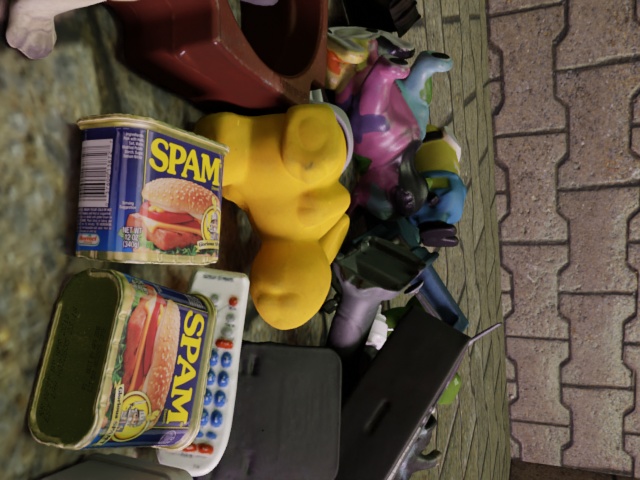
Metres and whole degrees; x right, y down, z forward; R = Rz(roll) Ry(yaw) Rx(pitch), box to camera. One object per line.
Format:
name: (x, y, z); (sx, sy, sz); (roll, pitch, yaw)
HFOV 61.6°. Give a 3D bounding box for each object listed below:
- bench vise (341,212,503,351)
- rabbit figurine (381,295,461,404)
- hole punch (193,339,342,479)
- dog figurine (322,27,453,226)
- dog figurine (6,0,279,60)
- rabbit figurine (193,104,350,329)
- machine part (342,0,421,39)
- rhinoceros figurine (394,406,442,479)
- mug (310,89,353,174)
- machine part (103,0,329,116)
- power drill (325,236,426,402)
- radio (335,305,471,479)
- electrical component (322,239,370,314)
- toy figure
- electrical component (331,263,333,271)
bench vise: (0.136, 0.048, 0.754); (0.240, 0.129, 0.223); (54, 34, 6)
rabbit figurine: (0.142, 0.152, 0.829); (0.159, 0.121, 0.170); (20, 84, -42)
hole punch: (-0.052, 0.139, 0.442); (0.116, 0.092, 0.142); (11, 77, -25)
dog figurine: (0.059, -0.127, 0.651); (0.108, 0.192, 0.219); (-21, 135, -41)
dog figurine: (-0.087, -0.177, 0.234); (0.121, 0.191, 0.172); (1, 87, -66)
rabbit figurine: (-0.032, -0.013, 0.456); (0.162, 0.122, 0.173); (37, 48, -81)
machine part: (0.070, -0.294, 0.685); (0.039, 0.139, 0.084); (-27, 126, -19)
rhinoceros figurine: (0.106, 0.288, 0.744); (0.112, 0.073, 0.190); (31, 85, -34)
mug: (-0.006, -0.116, 0.560); (0.107, 0.081, 0.109); (-57, 134, -73)
machine part: (-0.069, -0.205, 0.404); (0.201, 0.087, 0.201); (13, 77, -67)
power drill: (0.038, 0.101, 0.584); (0.232, 0.086, 0.207); (-25, 144, -57)
radio: (0.060, 0.189, 0.538); (0.229, 0.073, 0.131); (-50, 156, -22)
electrical component: (0.032, 0.045, 0.648); (0.063, 0.094, 0.021); (52, -4, -12)
toy figure: (0.147, -0.078, 0.714); (0.082, 0.089, 0.180); (108, -10, -60)
electrical component: (-0.002, 0.000, 0.601); (0.078, 0.045, 0.102); (106, -6, -72)
